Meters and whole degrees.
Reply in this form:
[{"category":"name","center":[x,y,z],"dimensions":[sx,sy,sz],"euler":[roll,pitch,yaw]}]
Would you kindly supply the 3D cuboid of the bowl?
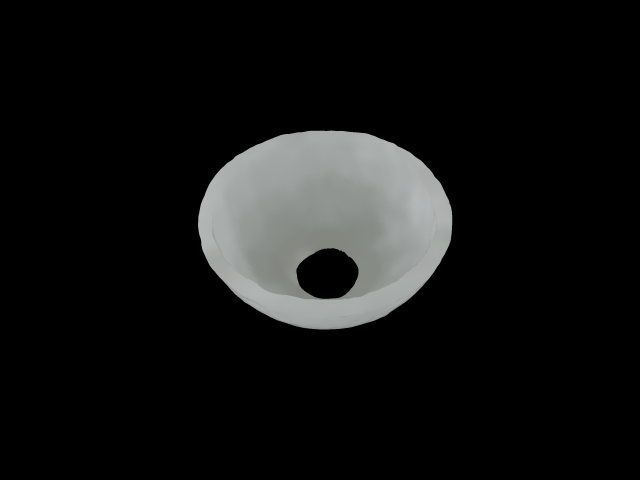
[{"category":"bowl","center":[0.004,0.001,0.400],"dimensions":[0.167,0.075,0.167],"euler":[0,49,0]}]
